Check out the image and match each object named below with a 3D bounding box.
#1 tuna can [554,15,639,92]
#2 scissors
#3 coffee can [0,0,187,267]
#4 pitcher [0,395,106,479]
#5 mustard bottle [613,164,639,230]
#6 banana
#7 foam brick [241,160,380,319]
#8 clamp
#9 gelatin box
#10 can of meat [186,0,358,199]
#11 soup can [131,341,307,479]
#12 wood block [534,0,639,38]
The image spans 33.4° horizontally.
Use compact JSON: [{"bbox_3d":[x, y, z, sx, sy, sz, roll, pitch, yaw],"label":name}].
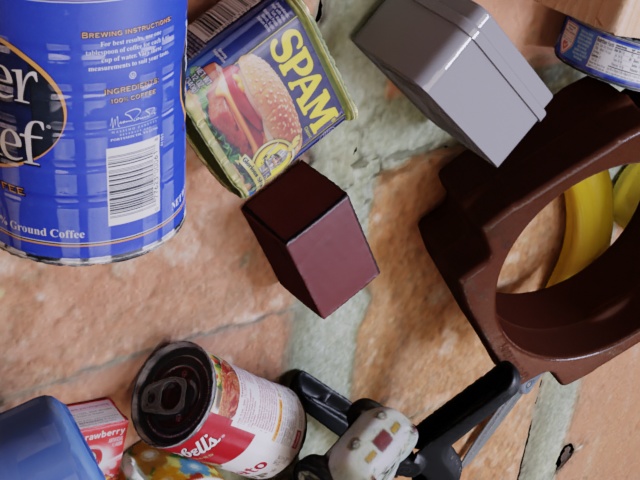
[{"bbox_3d":[0.208,-0.133,0.741,0.085,0.086,0.034,-5,122,-39],"label":"tuna can"},{"bbox_3d":[0.200,0.122,0.963,0.096,0.016,0.202,10,111,-44],"label":"scissors"},{"bbox_3d":[-0.112,-0.074,0.494,0.102,0.103,0.140,-17,128,-32],"label":"coffee can"},{"bbox_3d":[-0.225,0.169,0.536,0.242,0.145,0.149,-27,140,-17],"label":"pitcher"},{"bbox_3d":[0.329,-0.021,0.943,0.096,0.058,0.191,-51,139,9],"label":"mustard bottle"},{"bbox_3d":[0.207,-0.014,0.858,0.069,0.037,0.198,-24,131,-28],"label":"banana"},{"bbox_3d":[-0.004,0.001,0.676,0.051,0.053,0.078,-39,137,-14],"label":"foam brick"},{"bbox_3d":[0.054,0.160,0.825,0.164,0.036,0.210,3,137,-4],"label":"clamp"},{"bbox_3d":[-0.166,0.140,0.651,0.089,0.030,0.073,-5,121,-39],"label":"gelatin box"},{"bbox_3d":[-0.038,-0.083,0.587,0.084,0.057,0.102,-39,136,-9],"label":"can of meat"},{"bbox_3d":[-0.063,0.112,0.692,0.068,0.069,0.102,-54,138,3],"label":"soup can"},{"bbox_3d":[0.215,-0.238,0.671,0.090,0.091,0.206,-4,121,-39],"label":"wood block"}]
